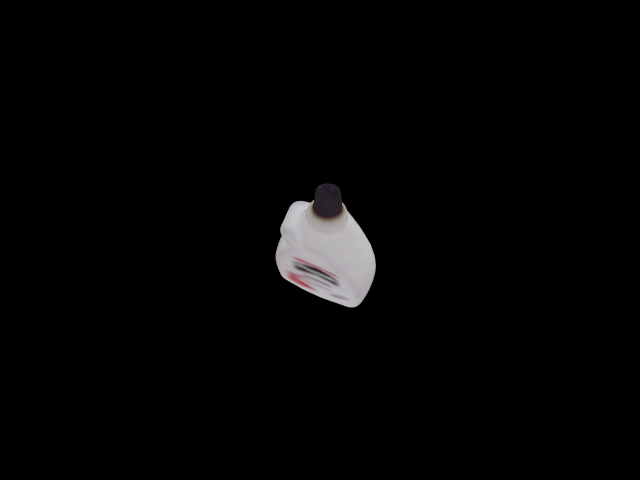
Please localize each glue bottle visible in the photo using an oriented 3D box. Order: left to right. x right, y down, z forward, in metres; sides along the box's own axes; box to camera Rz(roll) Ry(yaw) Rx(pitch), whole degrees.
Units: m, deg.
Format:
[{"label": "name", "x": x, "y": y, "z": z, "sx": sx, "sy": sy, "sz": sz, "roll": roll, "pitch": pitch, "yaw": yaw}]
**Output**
[{"label": "glue bottle", "x": 0.004, "y": 0.001, "z": 0.400, "sx": 0.078, "sy": 0.173, "sz": 0.037, "roll": 19, "pitch": 70, "yaw": 8}]
